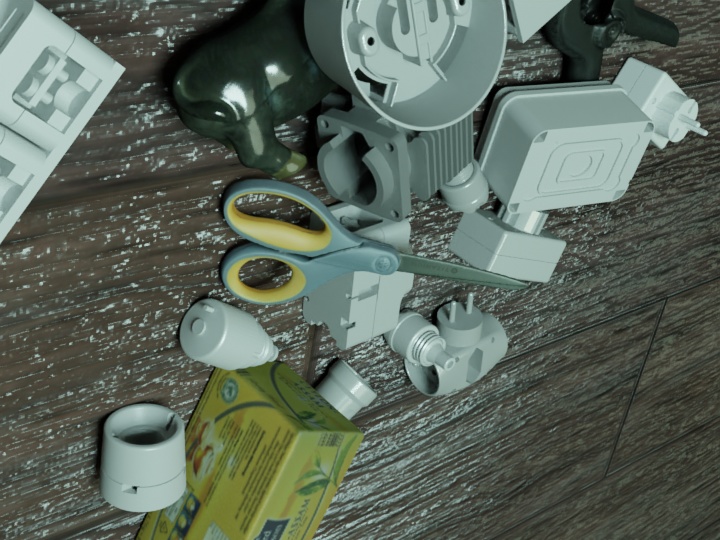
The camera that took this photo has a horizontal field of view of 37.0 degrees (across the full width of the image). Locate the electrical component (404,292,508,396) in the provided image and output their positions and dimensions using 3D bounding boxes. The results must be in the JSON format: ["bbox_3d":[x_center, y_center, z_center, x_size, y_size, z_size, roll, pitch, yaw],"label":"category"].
[{"bbox_3d":[0.079,0.053,0.869,0.077,0.043,0.079,-25,133,-32],"label":"electrical component"}]

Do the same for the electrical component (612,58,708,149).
[{"bbox_3d":[0.250,-0.129,0.882,0.066,0.077,0.047,24,99,-51],"label":"electrical component"}]

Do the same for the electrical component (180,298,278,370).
[{"bbox_3d":[-0.082,0.045,0.699,0.078,0.040,0.040,27,97,-52],"label":"electrical component"}]

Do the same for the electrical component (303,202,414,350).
[{"bbox_3d":[0.000,0.000,0.741,0.056,0.050,0.089,-20,131,-35],"label":"electrical component"}]

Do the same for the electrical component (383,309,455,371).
[{"bbox_3d":[0.048,0.057,0.825,0.035,0.061,0.035,-26,134,-31],"label":"electrical component"}]

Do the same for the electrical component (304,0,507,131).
[{"bbox_3d":[0.023,-0.128,0.549,0.099,0.064,0.099,-18,123,-30],"label":"electrical component"}]

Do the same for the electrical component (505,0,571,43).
[{"bbox_3d":[0.136,-0.250,0.686,0.186,0.060,0.105,-43,141,-14],"label":"electrical component"}]

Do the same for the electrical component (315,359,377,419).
[{"bbox_3d":[-0.017,0.096,0.806,0.046,0.040,0.040,-46,142,-1],"label":"electrical component"}]

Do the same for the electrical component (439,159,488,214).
[{"bbox_3d":[0.070,-0.070,0.775,0.035,0.035,0.061,-45,139,-12],"label":"electrical component"}]

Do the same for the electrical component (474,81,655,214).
[{"bbox_3d":[0.149,-0.093,0.794,0.113,0.057,0.078,-8,136,-26],"label":"electrical component"}]

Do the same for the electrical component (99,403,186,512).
[{"bbox_3d":[-0.138,0.118,0.685,0.055,0.055,0.047,-16,125,-38],"label":"electrical component"}]

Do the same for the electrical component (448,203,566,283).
[{"bbox_3d":[0.124,-0.036,0.848,0.083,0.047,0.075,6,113,-45],"label":"electrical component"}]

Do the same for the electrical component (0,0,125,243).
[{"bbox_3d":[-0.188,-0.058,0.470,0.150,0.089,0.062,-54,142,0],"label":"electrical component"}]
